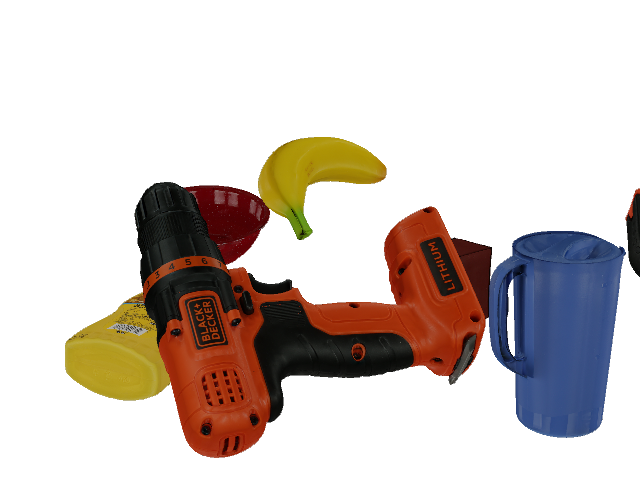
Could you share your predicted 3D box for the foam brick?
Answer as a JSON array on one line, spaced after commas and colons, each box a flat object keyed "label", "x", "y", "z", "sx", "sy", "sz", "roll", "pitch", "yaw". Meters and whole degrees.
[{"label": "foam brick", "x": 0.139, "y": 0.042, "z": 1.095, "sx": 0.051, "sy": 0.078, "sz": 0.053, "roll": -14, "pitch": 21, "yaw": -40}]

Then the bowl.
[{"label": "bowl", "x": -0.144, "y": -0.011, "z": 1.332, "sx": 0.162, "sy": 0.055, "sz": 0.162, "roll": 1, "pitch": 29, "yaw": -1}]

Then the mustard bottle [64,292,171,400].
[{"label": "mustard bottle", "x": -0.153, "y": 0.085, "z": 1.012, "sx": 0.096, "sy": 0.058, "sz": 0.191, "roll": 9, "pitch": 21, "yaw": 18}]

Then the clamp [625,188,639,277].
[{"label": "clamp", "x": 0.267, "y": 0.028, "z": 0.695, "sx": 0.120, "sy": 0.039, "sz": 0.171, "roll": -3, "pitch": 45, "yaw": -20}]

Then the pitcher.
[{"label": "pitcher", "x": 0.291, "y": 0.117, "z": 1.322, "sx": 0.149, "sy": 0.243, "sz": 0.144, "roll": 5, "pitch": 18, "yaw": 19}]

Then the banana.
[{"label": "banana", "x": -0.003, "y": -0.052, "z": 0.852, "sx": 0.037, "sy": 0.069, "sz": 0.197, "roll": -34, "pitch": 2, "yaw": 29}]

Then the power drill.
[{"label": "power drill", "x": -0.011, "y": 0.030, "z": 0.638, "sx": 0.187, "sy": 0.184, "sz": 0.057, "roll": -9, "pitch": -35, "yaw": -15}]
